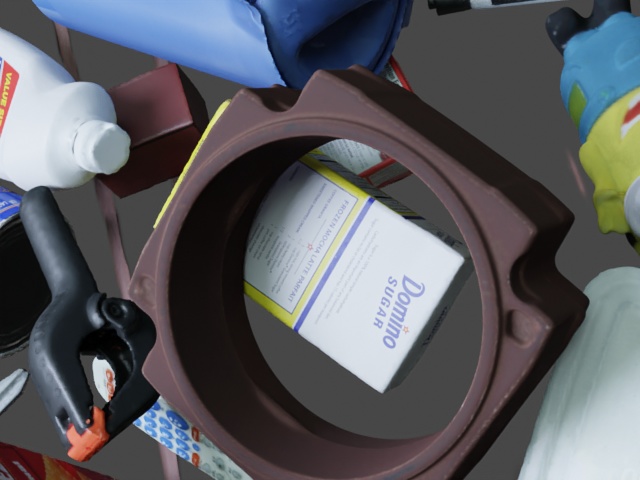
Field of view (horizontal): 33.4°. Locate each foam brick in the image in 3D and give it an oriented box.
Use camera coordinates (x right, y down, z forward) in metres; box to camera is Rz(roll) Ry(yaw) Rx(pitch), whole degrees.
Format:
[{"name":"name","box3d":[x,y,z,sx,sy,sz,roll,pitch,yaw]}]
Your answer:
[{"name":"foam brick","box3d":[-0.115,-0.073,0.710,0.078,0.051,0.053,-21,63,9]}]

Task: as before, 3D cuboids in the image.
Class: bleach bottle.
[{"name":"bleach bottle","box3d":[-0.207,-0.094,0.704,0.251,0.068,0.102,21,83,40]}]

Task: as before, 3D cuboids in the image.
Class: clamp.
[{"name":"clamp","box3d":[-0.131,0.041,0.606,0.120,0.039,0.171,23,38,-13]}]

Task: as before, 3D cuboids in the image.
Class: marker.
[{"name":"marker","box3d":[0.129,-0.159,0.683,0.121,0.020,0.020,-3,68,17]}]

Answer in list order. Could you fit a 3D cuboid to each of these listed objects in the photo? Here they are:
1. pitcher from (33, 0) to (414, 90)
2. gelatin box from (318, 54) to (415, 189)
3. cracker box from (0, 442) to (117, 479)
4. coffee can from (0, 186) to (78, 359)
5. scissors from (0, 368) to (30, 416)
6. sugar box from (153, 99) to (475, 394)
[{"name":"pitcher","box3d":[-0.068,-0.168,0.671,0.243,0.149,0.145,19,61,36]},{"name":"gelatin box","box3d":[0.024,-0.065,0.674,0.089,0.030,0.073,-28,62,6]},{"name":"cracker box","box3d":[-0.171,0.188,0.534,0.164,0.213,0.072,-47,64,-4]},{"name":"coffee can","box3d":[-0.244,0.003,0.693,0.140,0.102,0.103,23,78,24]},{"name":"scissors","box3d":[-0.190,0.139,0.429,0.202,0.016,0.096,-29,64,6]},{"name":"sugar box","box3d":[-0.004,0.001,0.626,0.176,0.048,0.093,35,104,17]}]
